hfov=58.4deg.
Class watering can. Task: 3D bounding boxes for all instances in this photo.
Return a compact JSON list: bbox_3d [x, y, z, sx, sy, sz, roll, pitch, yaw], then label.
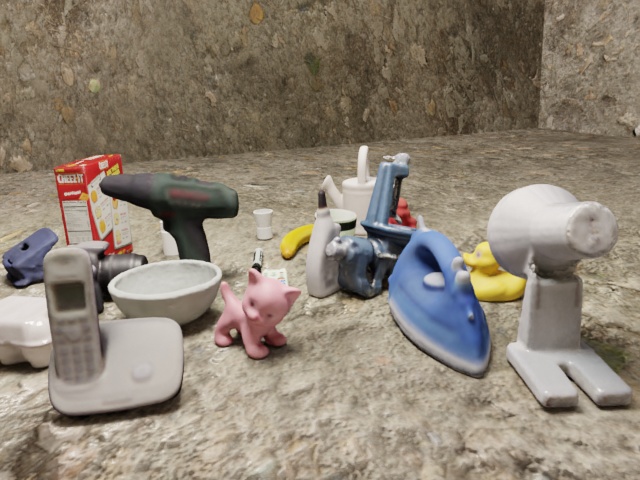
[{"bbox_3d":[0.092,-0.115,1.302,0.173,0.194,0.100,-6,16,-8],"label":"watering can"}]

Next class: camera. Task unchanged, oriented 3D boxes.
[{"bbox_3d":[-0.364,0.056,0.961,0.137,0.101,0.143,-5,16,-6],"label":"camera"}]

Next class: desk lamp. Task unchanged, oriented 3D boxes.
[{"bbox_3d":[0.276,0.048,0.663,0.118,0.214,0.203,-4,16,-1],"label":"desk lamp"}]

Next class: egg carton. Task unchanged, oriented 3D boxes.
[{"bbox_3d":[-0.407,0.124,0.786,0.150,0.069,0.107,1,17,14],"label":"egg carton"}]

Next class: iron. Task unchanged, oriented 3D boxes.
[{"bbox_3d":[0.168,0.060,0.772,0.118,0.141,0.258,-5,16,-7],"label":"iron"}]

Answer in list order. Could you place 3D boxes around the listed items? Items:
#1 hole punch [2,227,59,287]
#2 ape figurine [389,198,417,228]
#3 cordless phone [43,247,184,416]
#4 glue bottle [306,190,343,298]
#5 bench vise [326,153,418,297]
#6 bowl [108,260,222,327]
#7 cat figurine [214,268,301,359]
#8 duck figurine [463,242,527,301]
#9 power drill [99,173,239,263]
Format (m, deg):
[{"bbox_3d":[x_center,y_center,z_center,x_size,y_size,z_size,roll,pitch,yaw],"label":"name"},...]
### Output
[{"bbox_3d":[-0.554,0.031,1.100,0.101,0.091,0.108,-16,20,-37],"label":"hole punch"},{"bbox_3d":[0.169,-0.044,1.226,0.078,0.092,0.076,-4,16,-2],"label":"ape figurine"},{"bbox_3d":[-0.232,0.096,0.641,0.148,0.185,0.094,-6,16,-11],"label":"cordless phone"},{"bbox_3d":[0.009,0.003,0.942,0.037,0.173,0.078,11,21,41],"label":"glue bottle"},{"bbox_3d":[0.106,-0.026,0.940,0.121,0.220,0.208,8,19,33],"label":"bench vise"},{"bbox_3d":[-0.229,0.089,0.867,0.167,0.075,0.167,-3,16,1],"label":"bowl"},{"bbox_3d":[-0.087,0.088,0.764,0.127,0.118,0.067,9,20,36],"label":"cat figurine"},{"bbox_3d":[0.272,0.046,0.903,0.104,0.086,0.078,3,17,21],"label":"duck figurine"},{"bbox_3d":[-0.252,-0.017,0.996,0.229,0.208,0.075,-5,16,-7],"label":"power drill"}]
